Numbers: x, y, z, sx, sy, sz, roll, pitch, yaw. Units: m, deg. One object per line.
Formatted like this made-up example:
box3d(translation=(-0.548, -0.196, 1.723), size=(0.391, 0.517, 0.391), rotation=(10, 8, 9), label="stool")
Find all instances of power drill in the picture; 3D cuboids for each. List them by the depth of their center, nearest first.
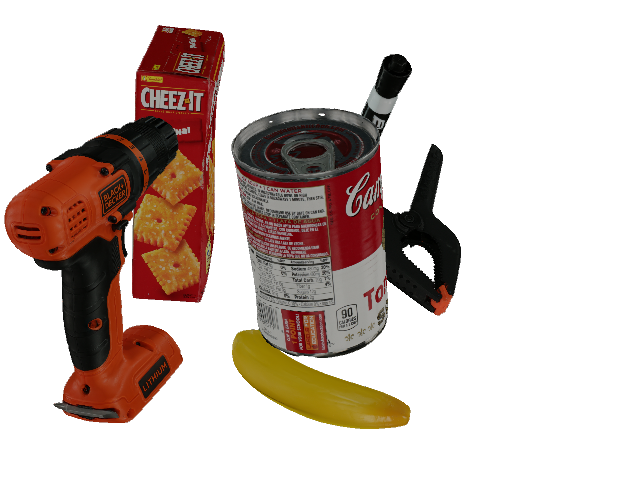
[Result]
box3d(translation=(-0.145, 0.019, 0.756), size=(0.057, 0.188, 0.184), rotation=(4, 26, 22), label="power drill")

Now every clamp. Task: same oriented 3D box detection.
box3d(translation=(0.077, -0.014, 1.108), size=(0.164, 0.210, 0.036), rotation=(-5, -36, -15), label="clamp")

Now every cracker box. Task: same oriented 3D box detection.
box3d(translation=(-0.131, -0.074, 0.990), size=(0.072, 0.214, 0.164), rotation=(5, 25, -4), label="cracker box")

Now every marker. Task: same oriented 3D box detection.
box3d(translation=(0.034, -0.077, 0.690), size=(0.020, 0.020, 0.121), rotation=(0, -32, -16), label="marker")

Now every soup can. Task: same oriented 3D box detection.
box3d(translation=(-0.003, -0.003, 0.510), size=(0.068, 0.102, 0.068), rotation=(-4, 31, 2), label="soup can")

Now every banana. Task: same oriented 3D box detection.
box3d(translation=(-0.016, 0.107, 0.852), size=(0.069, 0.037, 0.198), rotation=(-24, 31, -30), label="banana")
